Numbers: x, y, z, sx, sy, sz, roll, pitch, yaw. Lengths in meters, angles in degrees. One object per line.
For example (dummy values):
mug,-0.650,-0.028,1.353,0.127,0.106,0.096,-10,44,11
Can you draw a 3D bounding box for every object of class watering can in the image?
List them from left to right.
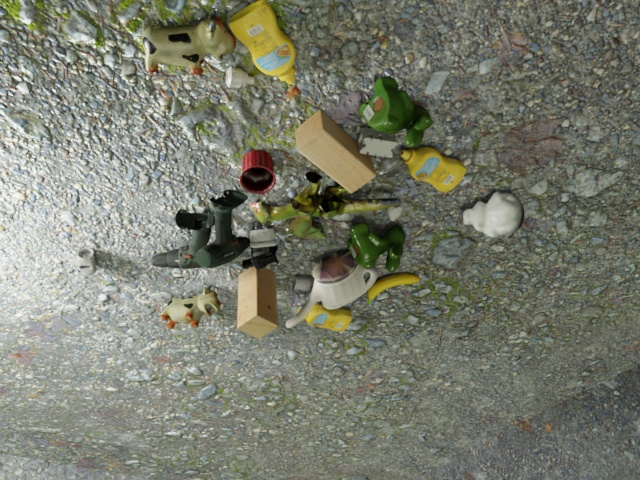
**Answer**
watering can,0.028,0.158,1.661,0.349,0.106,0.219,-26,136,-9

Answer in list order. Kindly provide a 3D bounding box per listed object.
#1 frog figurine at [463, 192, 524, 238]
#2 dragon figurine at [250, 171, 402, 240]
frog figurine,0.510,-0.077,1.518,0.159,0.124,0.136,11,99,-6
dragon figurine,0.005,-0.074,1.480,0.410,0.125,0.238,9,150,-13
